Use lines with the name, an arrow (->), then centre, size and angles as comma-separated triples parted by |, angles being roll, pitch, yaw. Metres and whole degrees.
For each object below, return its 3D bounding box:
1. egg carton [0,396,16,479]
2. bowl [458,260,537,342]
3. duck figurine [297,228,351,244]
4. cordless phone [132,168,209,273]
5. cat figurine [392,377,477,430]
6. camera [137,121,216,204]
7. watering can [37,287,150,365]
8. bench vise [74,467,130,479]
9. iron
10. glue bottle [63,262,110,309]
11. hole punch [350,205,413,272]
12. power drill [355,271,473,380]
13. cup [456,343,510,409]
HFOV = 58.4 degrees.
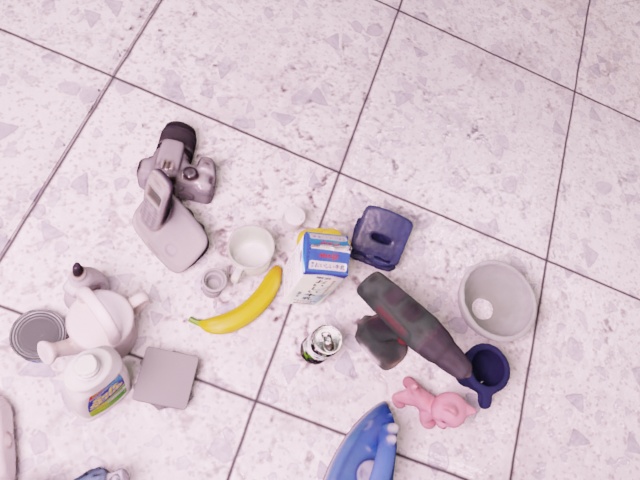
egg carton -> -0.513, 0.313, 0.853 | 0.107, 0.069, 0.150 | -10, 72, -18
bowl -> 0.343, 0.129, 1.152 | 0.168, 0.074, 0.167 | 5, 68, -13
duck figurine -> 0.010, 0.004, 1.104 | 0.104, 0.086, 0.077 | 19, 66, -7
cordless phone -> -0.257, -0.035, 0.992 | 0.147, 0.185, 0.094 | 45, 65, 5
cat figurine -> 0.208, 0.294, 1.028 | 0.128, 0.117, 0.067 | 34, 65, 0
camera -> -0.261, -0.155, 1.084 | 0.143, 0.100, 0.137 | 12, 67, -10
watering can -> -0.348, 0.135, 0.897 | 0.101, 0.194, 0.173 | 33, 65, 0
bench vise -> -0.378, 0.367, 0.785 | 0.121, 0.219, 0.208 | 46, 65, 6
iron -> 0.085, 0.383, 0.947 | 0.118, 0.141, 0.258 | 25, 65, -4
glue bottle -> -0.383, 0.070, 0.925 | 0.037, 0.173, 0.078 | 36, 65, 1
hole punch -> 0.120, -0.002, 1.133 | 0.109, 0.091, 0.101 | 21, 66, -6
power drill -> 0.145, 0.165, 1.011 | 0.076, 0.208, 0.229 | -40, 83, -24
cup -> 0.295, 0.261, 1.077 | 0.092, 0.095, 0.118 | 10, 67, -11
